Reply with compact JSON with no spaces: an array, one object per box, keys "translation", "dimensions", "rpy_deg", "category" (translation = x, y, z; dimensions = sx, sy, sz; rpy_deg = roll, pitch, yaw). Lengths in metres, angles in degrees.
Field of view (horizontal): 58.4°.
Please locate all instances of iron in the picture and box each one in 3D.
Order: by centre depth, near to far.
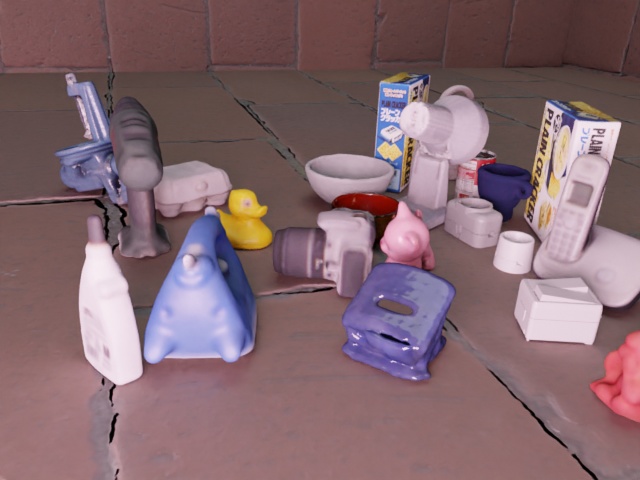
[{"translation":[-0.133,0.033,0.670],"dimensions":[0.118,0.141,0.258],"rpy_deg":[0,24,-4],"category":"iron"}]

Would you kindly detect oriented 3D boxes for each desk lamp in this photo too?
[{"translation":[0.193,-0.140,0.993],"dimensions":[0.117,0.214,0.204],"rpy_deg":[21,30,36],"category":"desk lamp"}]

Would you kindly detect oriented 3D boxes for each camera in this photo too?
[{"translation":[0.007,0.003,0.798],"dimensions":[0.136,0.101,0.143],"rpy_deg":[3,24,3],"category":"camera"}]

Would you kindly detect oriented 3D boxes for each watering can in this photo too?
[{"translation":[0.281,-0.239,1.246],"dimensions":[0.101,0.194,0.172],"rpy_deg":[-19,32,-39],"category":"watering can"}]

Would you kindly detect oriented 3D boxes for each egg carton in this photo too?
[{"translation":[-0.239,-0.094,1.030],"dimensions":[0.151,0.069,0.107],"rpy_deg":[-20,32,-40],"category":"egg carton"}]

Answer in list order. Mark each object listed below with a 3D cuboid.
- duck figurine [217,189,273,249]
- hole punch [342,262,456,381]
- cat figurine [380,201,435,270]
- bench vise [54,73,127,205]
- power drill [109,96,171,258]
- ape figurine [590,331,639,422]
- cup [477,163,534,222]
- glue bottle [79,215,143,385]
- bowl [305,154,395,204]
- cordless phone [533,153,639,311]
[{"translation":[-0.124,-0.039,0.897],"dimensions":[0.104,0.086,0.078],"rpy_deg":[13,26,22],"category":"duck figurine"},{"translation":[0.087,0.086,0.632],"dimensions":[0.108,0.091,0.101],"rpy_deg":[16,28,28],"category":"hole punch"},{"translation":[0.123,-0.001,0.795],"dimensions":[0.067,0.118,0.128],"rpy_deg":[11,26,20],"category":"cat figurine"},{"translation":[-0.385,-0.186,1.038],"dimensions":[0.207,0.220,0.121],"rpy_deg":[5,24,6],"category":"bench vise"},{"translation":[-0.271,-0.091,0.851],"dimensions":[0.076,0.208,0.229],"rpy_deg":[-8,26,-20],"category":"power drill"},{"translation":[0.310,0.128,0.558],"dimensions":[0.075,0.092,0.078],"rpy_deg":[17,28,30],"category":"ape figurine"},{"translation":[0.325,-0.075,1.005],"dimensions":[0.092,0.095,0.117],"rpy_deg":[-8,26,-22],"category":"cup"},{"translation":[-0.214,0.056,0.572],"dimensions":[0.077,0.173,0.037],"rpy_deg":[23,32,38],"category":"glue bottle"},{"translation":[0.054,-0.104,1.071],"dimensions":[0.167,0.075,0.167],"rpy_deg":[2,24,-1],"category":"bowl"},{"translation":[0.374,-0.013,0.761],"dimensions":[0.094,0.185,0.147],"rpy_deg":[-18,31,-38],"category":"cordless phone"}]
